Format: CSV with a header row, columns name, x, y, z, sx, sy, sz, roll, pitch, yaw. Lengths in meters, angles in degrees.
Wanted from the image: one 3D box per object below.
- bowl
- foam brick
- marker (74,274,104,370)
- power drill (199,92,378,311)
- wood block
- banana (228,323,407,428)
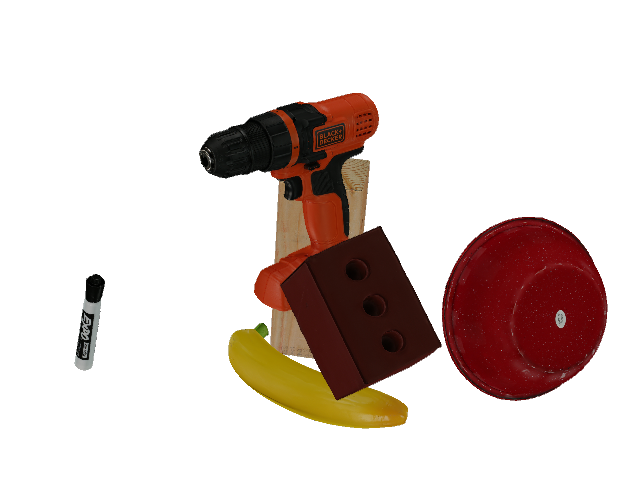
name,x,y,z,sx,sy,sz,roll,pitch,yaw
bowl,0.186,0.062,0.903,0.161,0.162,0.055,0,5,-22
foam brick,0.022,0.042,0.602,0.052,0.078,0.051,-23,-9,-26
marker,-0.235,0.083,1.090,0.020,0.121,0.020,11,35,-8
power drill,-0.025,-0.033,0.975,0.184,0.188,0.057,-19,33,-32
wood block,-0.001,0.018,1.167,0.090,0.206,0.090,7,26,5
banana,-0.018,0.107,0.851,0.069,0.037,0.198,-24,32,-31
